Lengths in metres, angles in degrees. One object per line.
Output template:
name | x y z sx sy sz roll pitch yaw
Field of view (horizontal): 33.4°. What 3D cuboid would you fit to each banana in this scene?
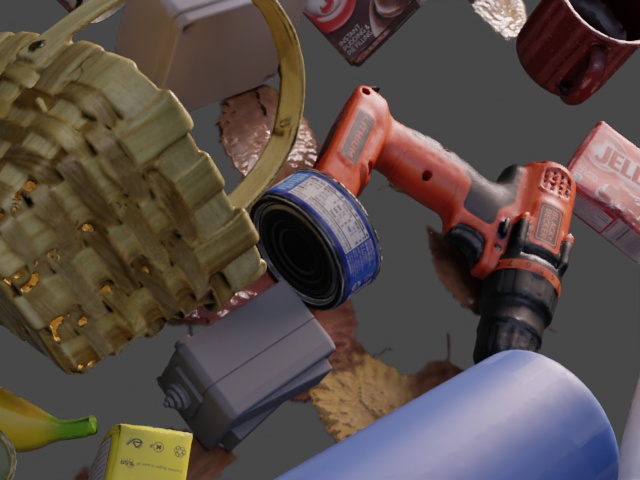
banana | -0.207 0.051 0.554 0.069 0.037 0.197 -42 108 6

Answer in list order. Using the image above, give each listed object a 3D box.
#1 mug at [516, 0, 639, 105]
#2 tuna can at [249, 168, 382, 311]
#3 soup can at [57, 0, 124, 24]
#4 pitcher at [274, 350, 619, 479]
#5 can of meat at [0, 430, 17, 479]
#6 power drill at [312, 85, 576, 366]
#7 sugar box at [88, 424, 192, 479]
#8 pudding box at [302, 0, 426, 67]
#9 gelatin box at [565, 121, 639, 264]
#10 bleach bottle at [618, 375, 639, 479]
mug | 0.206 -0.155 0.833 0.093 0.082 0.117 16 58 -12
tuna can | -0.004 0.001 0.662 0.033 0.086 0.086 -35 79 -32
soup can | -0.174 -0.204 0.724 0.102 0.069 0.068 45 56 6
pitcher | 0.057 0.164 0.572 0.242 0.145 0.149 -26 110 -34
can of meat | -0.205 0.112 0.523 0.102 0.084 0.057 31 56 -2
power drill | 0.079 -0.008 0.719 0.187 0.057 0.184 28 52 -8
sugar box | -0.101 0.187 0.517 0.048 0.093 0.176 11 60 -15
pudding box | 0.035 -0.198 0.782 0.113 0.039 0.090 -44 82 8
gelatin box | 0.227 -0.037 0.806 0.089 0.030 0.073 38 56 2
bleach bottle | 0.251 0.135 0.701 0.102 0.068 0.250 30 58 -3
